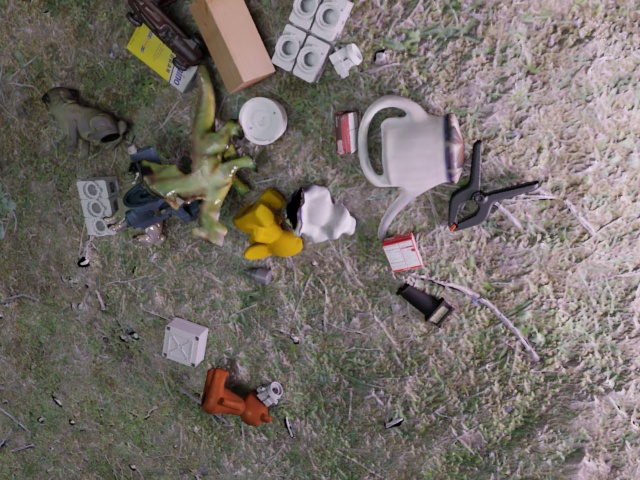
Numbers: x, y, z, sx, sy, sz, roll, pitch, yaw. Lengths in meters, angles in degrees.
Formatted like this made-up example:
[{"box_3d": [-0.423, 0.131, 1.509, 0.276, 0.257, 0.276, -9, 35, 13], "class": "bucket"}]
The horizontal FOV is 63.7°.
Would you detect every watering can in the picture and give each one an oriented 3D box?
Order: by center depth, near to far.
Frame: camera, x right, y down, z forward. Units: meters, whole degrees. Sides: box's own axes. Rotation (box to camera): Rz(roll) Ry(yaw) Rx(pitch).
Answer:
[{"box_3d": [0.203, -0.154, 1.138, 0.224, 0.106, 0.341, -2, 120, 16], "class": "watering can"}]

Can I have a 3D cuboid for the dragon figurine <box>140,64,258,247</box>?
[{"box_3d": [-0.291, -0.182, 1.188, 0.245, 0.121, 0.409, -26, 95, -24], "class": "dragon figurine"}]

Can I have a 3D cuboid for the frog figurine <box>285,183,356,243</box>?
[{"box_3d": [0.004, -0.062, 1.227, 0.122, 0.159, 0.139, -18, 71, 58], "class": "frog figurine"}]
